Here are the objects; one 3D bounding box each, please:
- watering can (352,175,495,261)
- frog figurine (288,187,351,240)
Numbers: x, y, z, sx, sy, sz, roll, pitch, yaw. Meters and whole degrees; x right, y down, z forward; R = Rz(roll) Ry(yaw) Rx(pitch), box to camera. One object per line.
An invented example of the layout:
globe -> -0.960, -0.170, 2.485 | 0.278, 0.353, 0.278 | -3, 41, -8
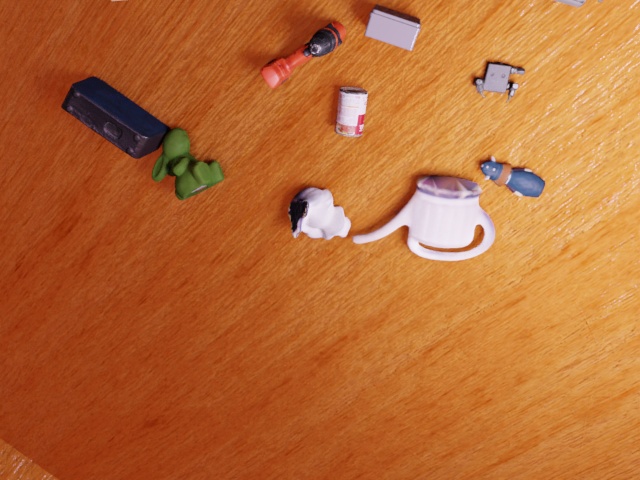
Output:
watering can -> 0.259, -0.055, 1.270 | 0.348, 0.106, 0.220 | 6, 115, 6
frog figurine -> 0.004, -0.067, 1.329 | 0.159, 0.124, 0.135 | 1, 113, -31
